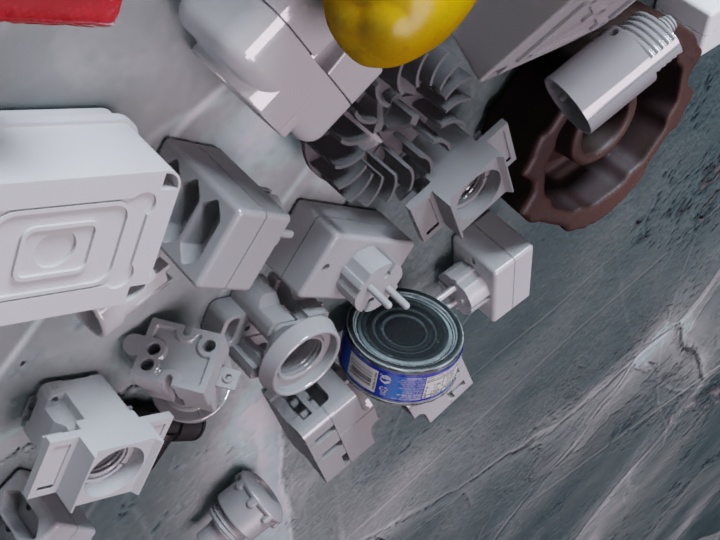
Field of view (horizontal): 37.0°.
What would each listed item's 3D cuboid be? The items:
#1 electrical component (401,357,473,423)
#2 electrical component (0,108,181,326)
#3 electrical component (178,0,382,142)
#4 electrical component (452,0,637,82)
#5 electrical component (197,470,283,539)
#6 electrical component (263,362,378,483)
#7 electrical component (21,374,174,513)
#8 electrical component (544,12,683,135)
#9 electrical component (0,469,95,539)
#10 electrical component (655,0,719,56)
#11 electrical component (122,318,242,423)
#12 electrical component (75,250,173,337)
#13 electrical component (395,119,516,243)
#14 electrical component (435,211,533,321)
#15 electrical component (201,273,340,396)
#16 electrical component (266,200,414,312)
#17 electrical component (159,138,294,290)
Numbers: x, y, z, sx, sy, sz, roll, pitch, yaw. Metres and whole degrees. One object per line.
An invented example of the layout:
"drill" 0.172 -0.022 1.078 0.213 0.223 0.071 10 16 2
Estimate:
"electrical component" 0.044 0.076 0.833 0.056 0.050 0.089 -42 150 -8
"electrical component" -0.145 -0.025 0.466 0.113 0.057 0.078 -11 135 -45
"electrical component" -0.039 -0.105 0.507 0.059 0.054 0.095 -47 150 1
"electrical component" 0.114 -0.162 0.585 0.109 0.056 0.109 -28 176 -29
"electrical component" -0.092 0.183 0.797 0.062 0.048 0.048 -39 150 -1
"electrical component" -0.025 0.105 0.780 0.056 0.050 0.089 -39 149 -13
"electrical component" -0.150 0.093 0.595 0.081 0.064 0.042 -5 130 -49
"electrical component" 0.156 -0.124 0.647 0.081 0.043 0.043 -39 150 1
"electrical component" -0.191 0.164 0.645 0.065 0.047 0.077 -47 150 1
"electrical component" 0.251 -0.204 0.760 0.066 0.047 0.076 -32 147 -23
"electrical component" -0.101 0.061 0.628 0.055 0.066 0.048 87 19 -62
"electrical component" -0.124 0.005 0.548 0.046 0.040 0.040 -38 150 -26
"electrical component" 0.055 -0.062 0.667 0.081 0.064 0.042 -42 151 -8
"electrical component" 0.085 0.008 0.806 0.077 0.047 0.065 -35 148 -19
"electrical component" -0.049 0.040 0.665 0.078 0.057 0.058 -10 134 -46
"electrical component" 0.000 0.000 0.660 0.083 0.076 0.047 4 123 -53
"electrical component" -0.065 -0.027 0.556 0.077 0.066 0.047 5 123 -54
